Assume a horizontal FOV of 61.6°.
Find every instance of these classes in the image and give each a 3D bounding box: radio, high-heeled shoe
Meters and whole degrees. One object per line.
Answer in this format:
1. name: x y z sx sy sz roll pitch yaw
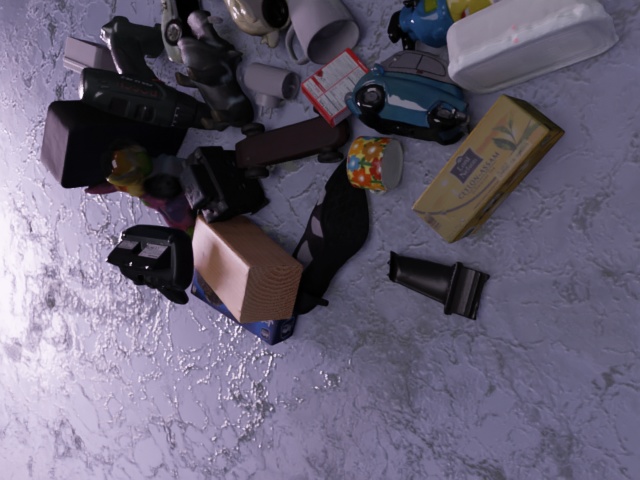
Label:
1. radio: -0.350 -0.167 0.926 0.073 0.229 0.131 46 125 21
2. high-heeled shoe: -0.002 -0.003 0.828 0.145 0.086 0.248 12 88 63

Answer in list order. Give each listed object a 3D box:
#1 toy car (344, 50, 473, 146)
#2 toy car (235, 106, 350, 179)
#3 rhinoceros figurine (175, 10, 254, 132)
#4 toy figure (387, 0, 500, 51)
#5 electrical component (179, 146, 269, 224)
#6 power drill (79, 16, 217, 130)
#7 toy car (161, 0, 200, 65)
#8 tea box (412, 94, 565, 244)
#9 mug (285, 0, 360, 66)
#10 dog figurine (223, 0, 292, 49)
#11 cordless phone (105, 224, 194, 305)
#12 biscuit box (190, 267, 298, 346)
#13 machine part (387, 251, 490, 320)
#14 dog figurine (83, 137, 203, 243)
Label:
1. toy car: 0.118 -0.185 0.679 0.162 0.109 0.103 15 89 23
2. toy car: -0.045 -0.148 0.824 0.202 0.053 0.089 -10 87 31
3. rhinoceros figurine: -0.166 -0.268 0.856 0.073 0.112 0.190 -5 110 63
4. toy figure: 0.169 -0.287 0.638 0.180 0.082 0.089 -9 94 38
5. electrical component: -0.160 -0.090 0.864 0.058 0.134 0.115 -35 80 34
6. power drill: -0.286 -0.275 0.912 0.086 0.232 0.207 -47 50 49
7. toy car: -0.234 -0.394 0.899 0.056 0.073 0.201 -8 93 34
8. tea box: 0.199 -0.082 0.641 0.068 0.098 0.169 45 118 19
9. mug: -0.008 -0.308 0.762 0.109 0.081 0.107 -38 65 38
10. dog figurine: -0.131 -0.379 0.830 0.191 0.121 0.172 10 101 47
11. cordless phone: -0.255 0.063 0.913 0.147 0.089 0.184 7 142 29
12. biscuit box: -0.131 0.103 0.922 0.203 0.059 0.062 26 112 28
13. machine part: 0.155 0.056 0.732 0.139 0.039 0.084 22 115 28
14. dog figurine: -0.267 -0.075 0.890 0.109 0.219 0.191 -10 92 39
